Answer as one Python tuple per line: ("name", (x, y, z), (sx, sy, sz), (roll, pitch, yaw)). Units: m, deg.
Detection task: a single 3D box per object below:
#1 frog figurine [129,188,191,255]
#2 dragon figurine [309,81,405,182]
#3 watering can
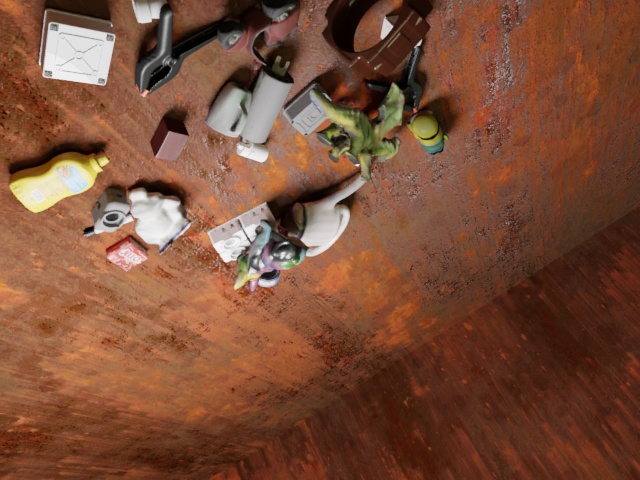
("frog figurine", (-0.411, -0.065, 1.277), (0.136, 0.125, 0.158), (-36, 110, 22))
("dragon figurine", (0.120, -0.307, 1.312), (0.245, 0.123, 0.402), (-49, 148, -11))
("watering can", (0.005, -0.078, 1.557), (0.225, 0.106, 0.340), (-1, 133, -37))
